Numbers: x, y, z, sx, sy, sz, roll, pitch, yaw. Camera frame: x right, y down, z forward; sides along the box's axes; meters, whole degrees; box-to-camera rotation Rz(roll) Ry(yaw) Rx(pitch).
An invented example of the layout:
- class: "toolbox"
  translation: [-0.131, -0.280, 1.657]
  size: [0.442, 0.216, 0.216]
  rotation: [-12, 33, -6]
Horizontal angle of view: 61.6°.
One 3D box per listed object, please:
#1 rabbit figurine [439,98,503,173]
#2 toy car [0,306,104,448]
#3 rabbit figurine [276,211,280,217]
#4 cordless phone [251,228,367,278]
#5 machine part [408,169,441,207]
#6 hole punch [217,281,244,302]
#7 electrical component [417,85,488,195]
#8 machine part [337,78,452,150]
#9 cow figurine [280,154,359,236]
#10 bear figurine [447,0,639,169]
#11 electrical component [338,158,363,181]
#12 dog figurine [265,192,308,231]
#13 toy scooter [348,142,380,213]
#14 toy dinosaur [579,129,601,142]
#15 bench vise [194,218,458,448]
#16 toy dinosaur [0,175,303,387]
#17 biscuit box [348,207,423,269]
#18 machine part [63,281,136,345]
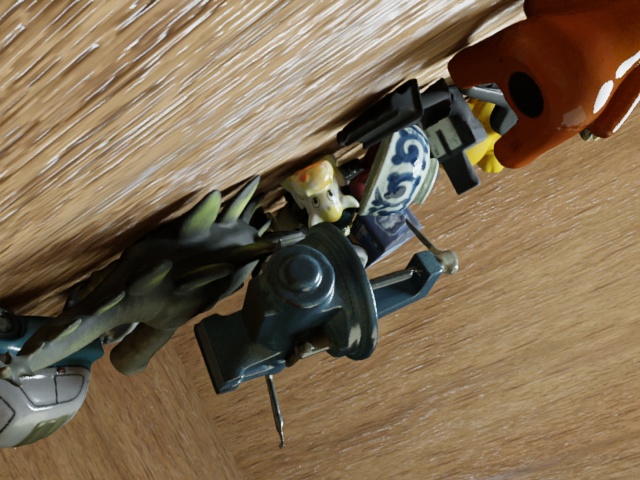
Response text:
- class: "rabbit figurine"
  translation: [0.243, -0.158, 0.804]
  size: [0.173, 0.122, 0.162]
  rotation: [-33, 174, -35]
- class: "toy car"
  translation: [-0.262, 0.125, 0.466]
  size: [0.109, 0.103, 0.161]
  rotation: [-39, 154, 16]
- class: "rabbit figurine"
  translation: [-0.016, -0.017, 1.049]
  size: [0.121, 0.159, 0.170]
  rotation: [-39, -162, -16]
- class: "cordless phone"
  translation: [0.014, 0.025, 0.652]
  size: [0.146, 0.088, 0.184]
  rotation: [10, 166, -33]
- class: "machine part"
  translation: [0.144, -0.109, 1.026]
  size: [0.179, 0.056, 0.179]
  rotation: [-31, -156, 16]
- class: "hole punch"
  translation: [-0.189, 0.049, 0.766]
  size: [0.116, 0.092, 0.142]
  rotation: [-10, -163, 49]
- class: "electrical component"
  translation: [0.158, -0.117, 0.642]
  size: [0.075, 0.119, 0.048]
  rotation: [-32, 177, 37]
- class: "machine part"
  translation: [0.079, -0.120, 0.504]
  size: [0.084, 0.039, 0.139]
  rotation: [-36, 174, 42]
- class: "cow figurine"
  translation: [0.005, -0.043, 0.611]
  size: [0.068, 0.098, 0.167]
  rotation: [-27, -176, 6]
- class: "bear figurine"
  translation: [0.222, -0.156, 0.419]
  size: [0.196, 0.120, 0.132]
  rotation: [-34, -176, -10]
- class: "electrical component"
  translation: [0.041, -0.106, 0.847]
  size: [0.094, 0.021, 0.063]
  rotation: [-28, 179, -18]
- class: "dog figurine"
  translation: [-0.006, -0.002, 0.807]
  size: [0.121, 0.172, 0.190]
  rotation: [-40, -170, -12]
- class: "toy scooter"
  translation: [0.109, -0.115, 0.733]
  size: [0.184, 0.075, 0.135]
  rotation: [-37, 167, -39]
- class: "toy dinosaur"
  translation: [0.424, -0.269, 0.739]
  size: [0.405, 0.131, 0.192]
  rotation: [-36, -176, -32]
- class: "bench vise"
  translation: [0.015, 0.062, 0.486]
  size: [0.241, 0.129, 0.223]
  rotation: [-16, 145, -22]
- class: "toy dinosaur"
  translation: [-0.132, 0.029, 0.503]
  size: [0.198, 0.105, 0.471]
  rotation: [-37, -175, 25]
- class: "biscuit box"
  translation: [0.080, -0.008, 0.743]
  size: [0.059, 0.063, 0.202]
  rotation: [-33, 173, -8]
- class: "machine part"
  translation: [-0.257, 0.088, 0.656]
  size: [0.079, 0.079, 0.243]
  rotation: [-29, 179, -19]
